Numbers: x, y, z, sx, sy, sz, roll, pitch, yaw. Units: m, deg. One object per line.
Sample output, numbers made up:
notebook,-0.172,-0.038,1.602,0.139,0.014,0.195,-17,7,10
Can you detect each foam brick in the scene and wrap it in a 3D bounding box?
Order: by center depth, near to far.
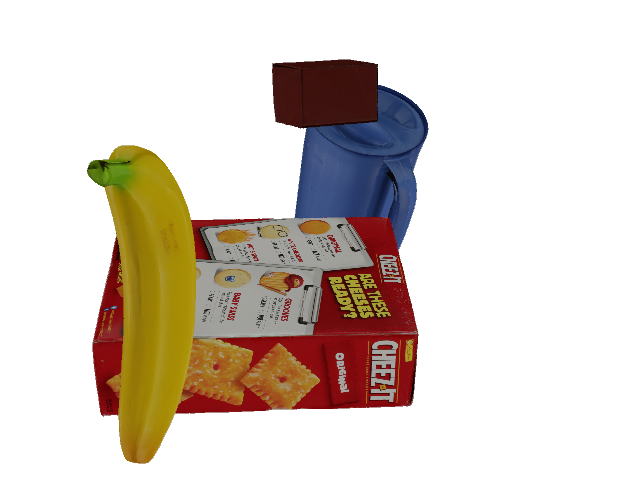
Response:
foam brick,0.004,-0.127,0.917,0.078,0.051,0.053,-8,17,-28

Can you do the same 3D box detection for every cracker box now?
cracker box,-0.047,0.051,0.774,0.213,0.072,0.164,-1,30,-3

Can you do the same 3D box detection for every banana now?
banana,-0.089,0.025,0.537,0.037,0.198,0.069,19,42,23

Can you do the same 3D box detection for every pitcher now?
pitcher,0.038,-0.043,1.219,0.145,0.243,0.149,18,42,7
